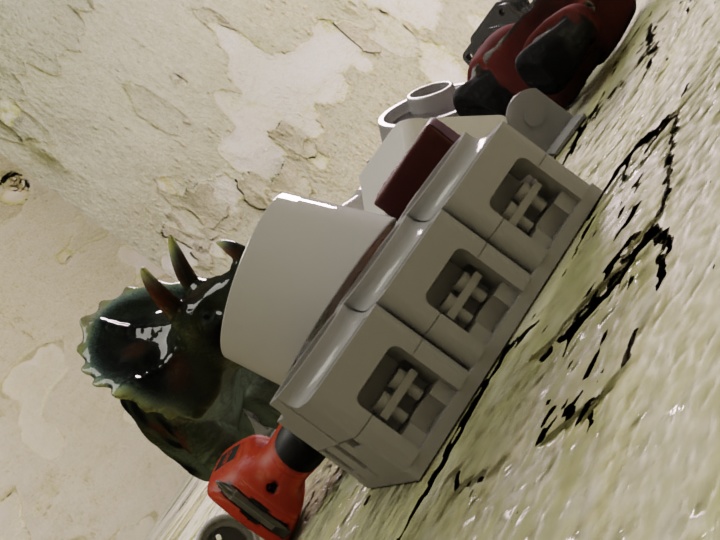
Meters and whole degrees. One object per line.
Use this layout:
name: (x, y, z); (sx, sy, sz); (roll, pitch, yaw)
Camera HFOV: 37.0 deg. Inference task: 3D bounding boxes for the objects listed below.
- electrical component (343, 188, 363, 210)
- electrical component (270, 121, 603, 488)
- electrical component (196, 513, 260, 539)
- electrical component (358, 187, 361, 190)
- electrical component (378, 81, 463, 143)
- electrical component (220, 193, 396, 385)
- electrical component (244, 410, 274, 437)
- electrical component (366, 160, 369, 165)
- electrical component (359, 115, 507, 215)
electrical component: (0.000, 0.000, 0.838); (0.048, 0.100, 0.099); (-38, -10, -47)
electrical component: (0.029, 0.015, 0.478); (0.150, 0.062, 0.089); (-55, 3, -18)
electrical component: (-0.085, 0.177, 0.681); (0.040, 0.040, 0.046); (-55, -3, -22)
electrical component: (0.047, -0.058, 0.958); (0.089, 0.061, 0.150); (-23, 18, 27)
electrical component: (0.067, -0.123, 0.900); (0.108, 0.060, 0.108); (-17, 21, 7)
electrical component: (-0.028, 0.010, 0.544); (0.099, 0.064, 0.099); (20, -90, -82)
electrical component: (-0.093, 0.145, 1.059); (0.066, 0.055, 0.048); (-53, 3, 13)
electrical component: (0.042, -0.076, 1.090); (0.061, 0.096, 0.061); (-51, 4, 44)
electrical component: (0.050, -0.053, 0.710); (0.113, 0.078, 0.057); (133, 131, -69)
